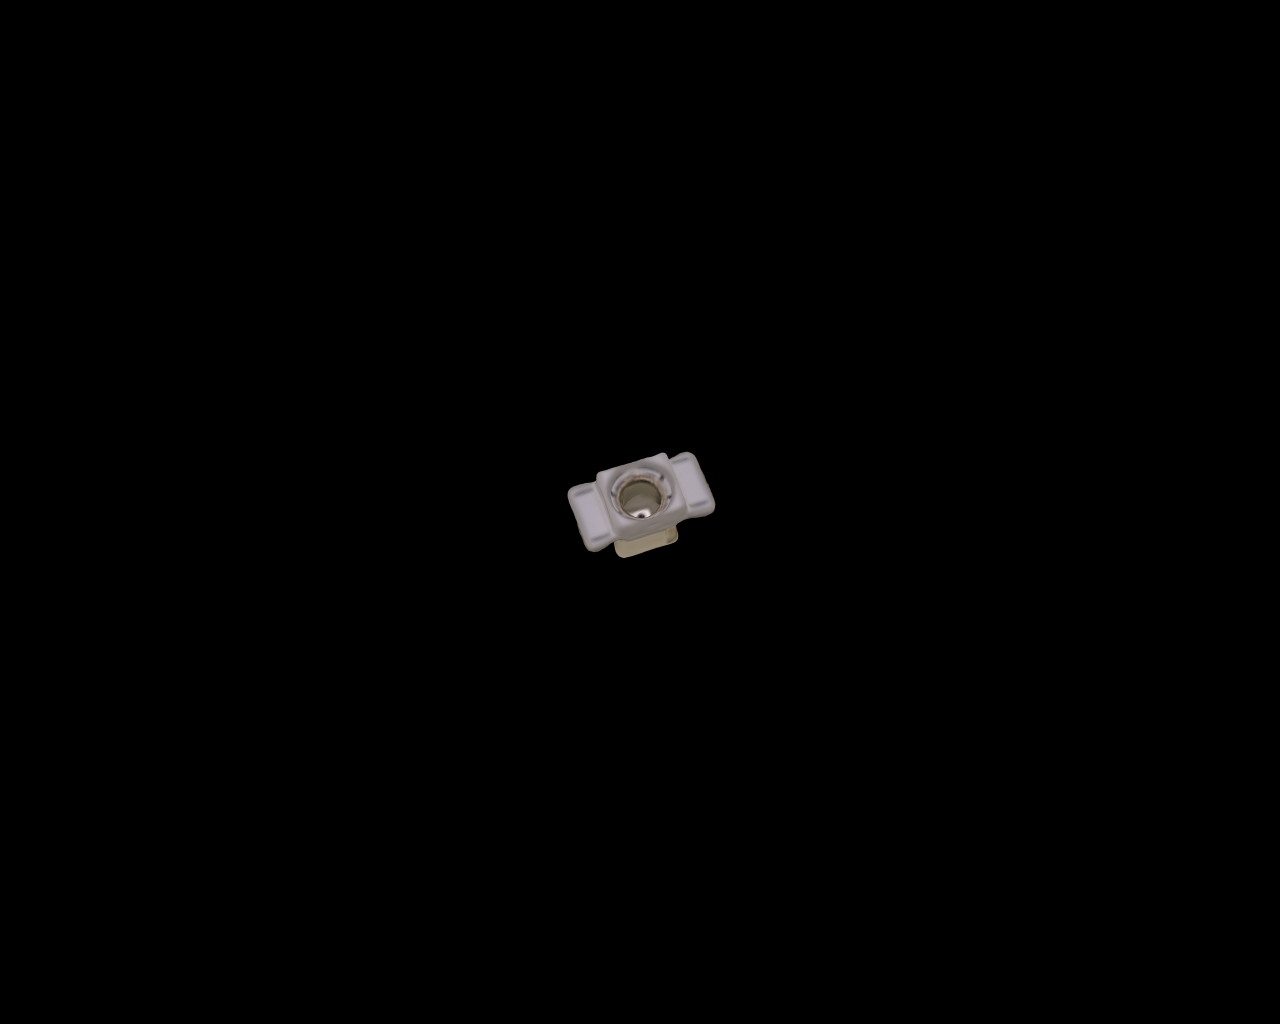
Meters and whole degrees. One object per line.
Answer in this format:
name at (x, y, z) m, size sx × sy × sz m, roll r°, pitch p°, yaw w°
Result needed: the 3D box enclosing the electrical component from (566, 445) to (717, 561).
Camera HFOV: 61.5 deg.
electrical component at (0.001, -0.003, 0.650) m, size 0.081 × 0.042 × 0.063 m, roll -17°, pitch -22°, yaw -7°
